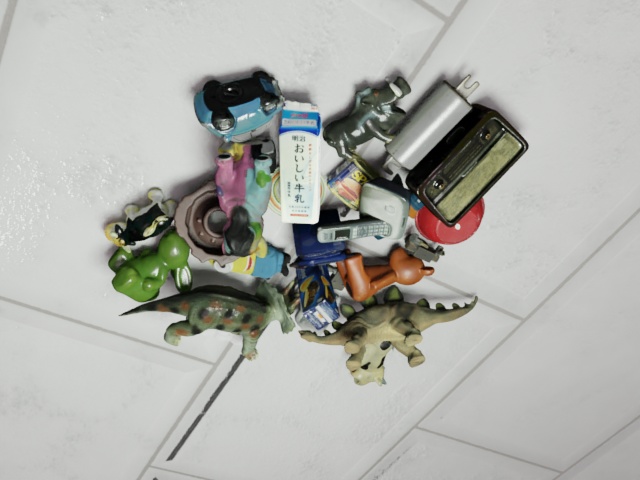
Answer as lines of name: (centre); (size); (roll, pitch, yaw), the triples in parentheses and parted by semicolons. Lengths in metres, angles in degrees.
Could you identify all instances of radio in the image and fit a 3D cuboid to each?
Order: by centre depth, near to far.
radio: (0.290, -0.151, 1.080); (0.131, 0.073, 0.229); (38, 99, -28)

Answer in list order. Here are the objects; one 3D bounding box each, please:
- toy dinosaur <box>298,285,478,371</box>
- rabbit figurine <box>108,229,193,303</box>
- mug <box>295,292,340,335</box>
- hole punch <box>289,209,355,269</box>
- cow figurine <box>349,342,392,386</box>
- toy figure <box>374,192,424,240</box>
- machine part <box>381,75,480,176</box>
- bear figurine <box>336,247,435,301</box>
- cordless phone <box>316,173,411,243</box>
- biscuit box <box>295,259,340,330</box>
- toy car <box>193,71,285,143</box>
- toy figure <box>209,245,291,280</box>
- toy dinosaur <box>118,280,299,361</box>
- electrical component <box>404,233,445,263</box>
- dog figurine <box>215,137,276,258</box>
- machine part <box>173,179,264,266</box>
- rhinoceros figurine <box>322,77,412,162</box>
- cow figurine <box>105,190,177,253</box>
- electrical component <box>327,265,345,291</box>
toy dinosaur: (0.178, 0.193, 1.260); (0.471, 0.199, 0.104); (-1, 126, -13)
rabbit figurine: (-0.343, 0.058, 1.162); (0.170, 0.121, 0.159); (-40, 125, 3)
mug: (-0.009, 0.164, 1.287); (0.109, 0.081, 0.107); (13, 117, -50)
hole punch: (-0.002, -0.004, 1.159); (0.142, 0.116, 0.092); (-8, 118, -2)
cow figurine: (0.136, 0.307, 1.412); (0.127, 0.085, 0.194); (17, 121, -10)
toy figure: (0.173, -0.062, 1.168); (0.154, 0.058, 0.064); (-38, 131, 13)
machine part: (0.208, -0.221, 1.047); (0.079, 0.079, 0.243); (33, 117, -26)
bear figurine: (0.147, 0.059, 1.218); (0.196, 0.120, 0.131); (-22, 101, -10)
cordless phone: (0.081, -0.053, 1.069); (0.184, 0.089, 0.146); (-11, 147, -7)
biscuit box: (-0.010, 0.102, 1.172); (0.059, 0.203, 0.062); (-33, 121, 12)
toy car: (-0.145, -0.236, 0.991); (0.162, 0.109, 0.102); (-18, 148, -7)
toy figure: (-0.159, 0.042, 1.189); (0.180, 0.089, 0.082); (8, 83, -23)
toy dinosaur: (-0.211, 0.153, 1.178); (0.405, 0.131, 0.192); (12, 125, -30)
electrical component: (0.237, 0.016, 1.217); (0.102, 0.078, 0.045); (26, 114, -22)
dog figurine: (-0.142, -0.073, 1.032); (0.109, 0.192, 0.219); (4, 118, -2)
machine part: (-0.206, -0.037, 1.097); (0.179, 0.056, 0.179); (0, 92, -13)
rhinoceros figurine: (0.094, -0.235, 1.033); (0.190, 0.073, 0.112); (-33, 112, 18)
cow figurine: (-0.375, -0.025, 1.107); (0.167, 0.098, 0.068); (-31, 129, 14)
electrical component: (0.047, 0.093, 1.284); (0.094, 0.021, 0.063); (21, 121, -21)
